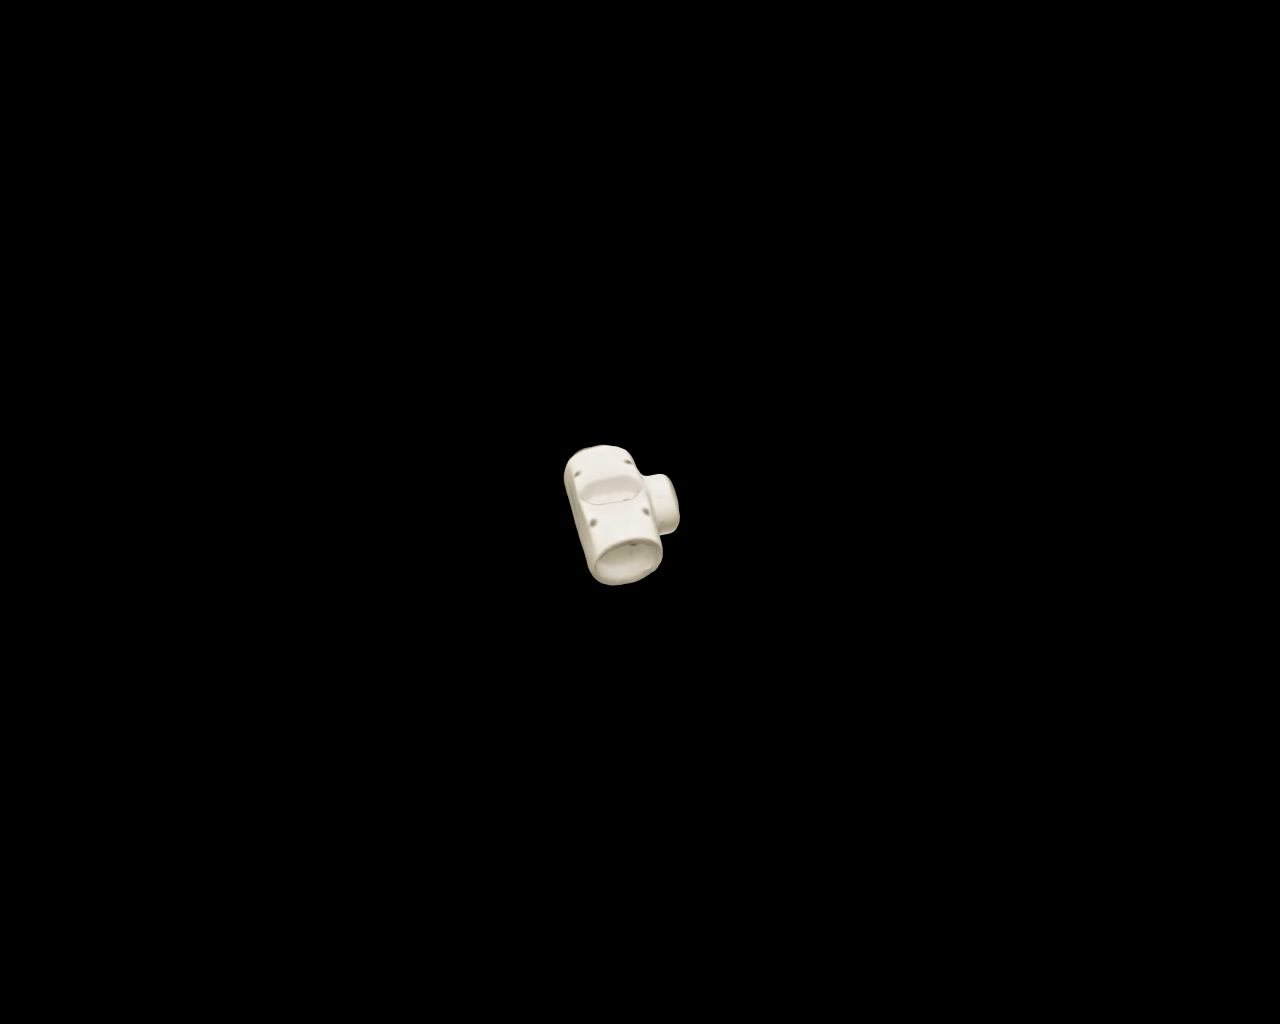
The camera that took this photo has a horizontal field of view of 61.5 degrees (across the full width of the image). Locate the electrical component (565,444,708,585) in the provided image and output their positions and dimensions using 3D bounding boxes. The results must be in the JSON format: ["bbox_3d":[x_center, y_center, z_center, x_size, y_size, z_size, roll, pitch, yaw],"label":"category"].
[{"bbox_3d":[0.001,-0.003,0.650,0.079,0.077,0.043,-11,-39,-9],"label":"electrical component"}]
